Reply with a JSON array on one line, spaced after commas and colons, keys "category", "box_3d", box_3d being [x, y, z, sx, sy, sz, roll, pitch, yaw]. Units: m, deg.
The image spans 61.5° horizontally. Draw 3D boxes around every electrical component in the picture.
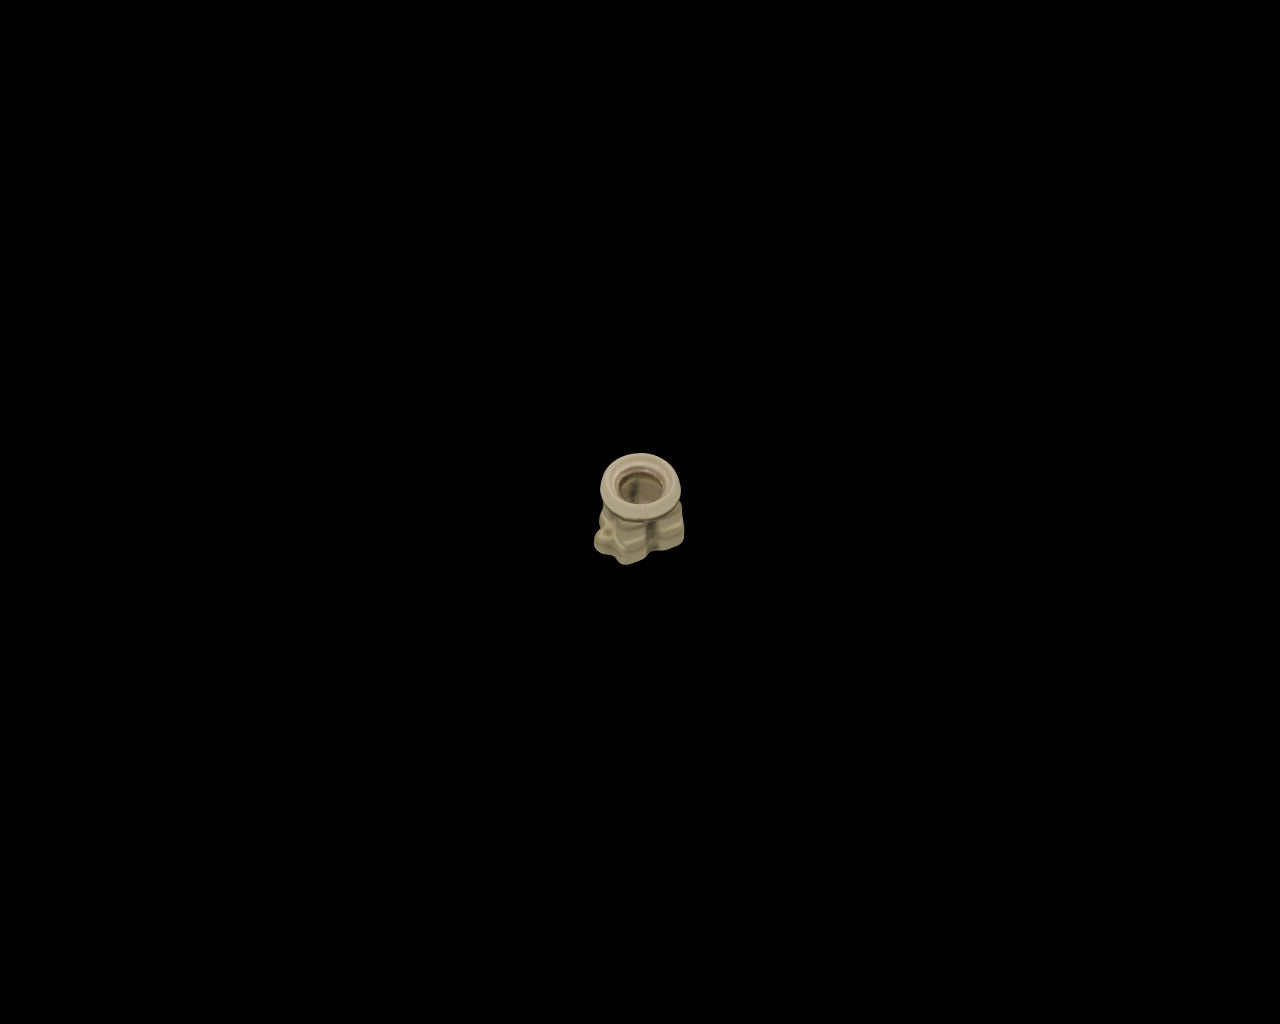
[{"category": "electrical component", "box_3d": [0.001, -0.003, 0.650, 0.066, 0.048, 0.055, -21, -34, -15]}]
